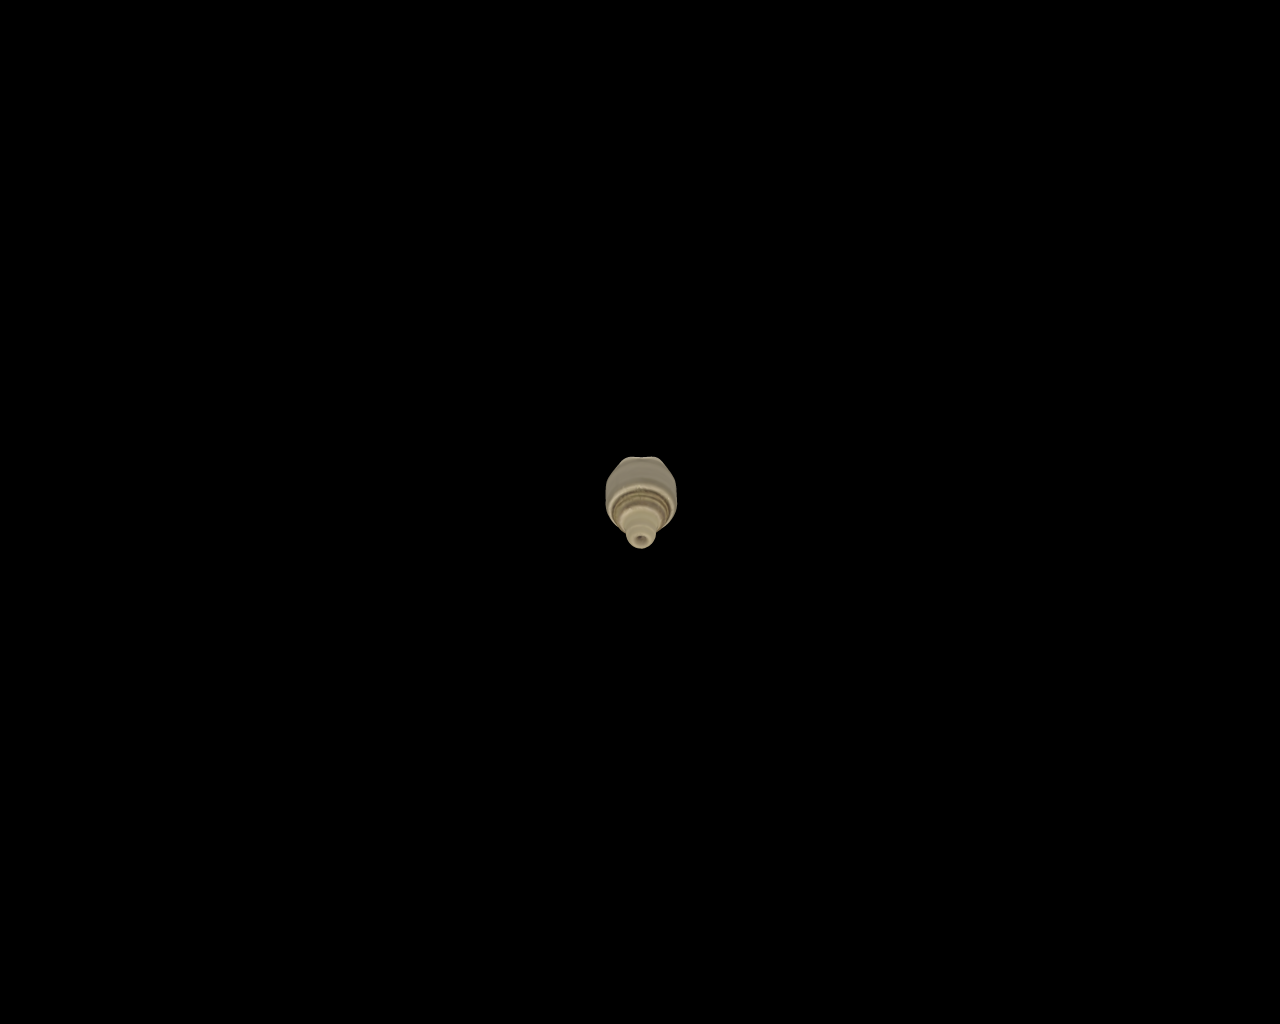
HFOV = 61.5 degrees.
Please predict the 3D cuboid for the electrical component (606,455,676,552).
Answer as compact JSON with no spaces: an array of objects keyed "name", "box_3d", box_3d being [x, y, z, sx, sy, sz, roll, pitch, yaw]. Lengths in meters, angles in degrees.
[{"name":"electrical component","box_3d":[0.001,-0.003,0.650,0.043,0.043,0.062,0,41,0]}]
